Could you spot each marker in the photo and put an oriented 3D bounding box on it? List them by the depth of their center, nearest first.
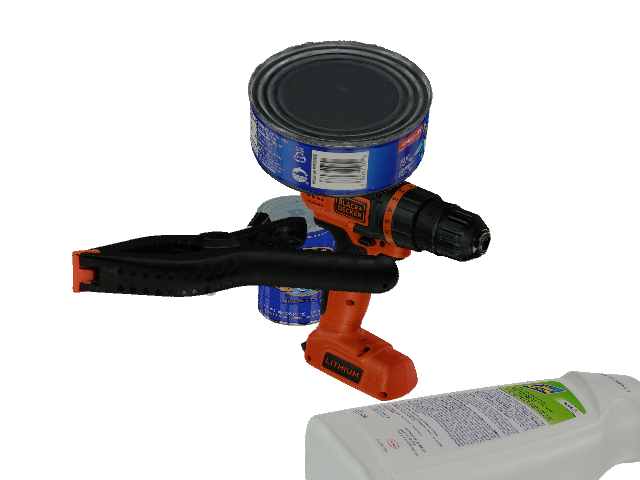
[{"bbox_3d":[-0.083,0.010,1.062,0.020,0.020,0.121,0,37,33],"label":"marker"}]

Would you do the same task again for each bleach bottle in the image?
[{"bbox_3d":[0.122,0.127,0.655,0.250,0.068,0.103,-7,23,-22],"label":"bleach bottle"}]

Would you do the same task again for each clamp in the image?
[{"bbox_3d":[-0.062,0.015,0.734,0.209,0.036,0.165,-6,13,-31],"label":"clamp"}]

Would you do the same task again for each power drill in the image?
[{"bbox_3d":[0.055,0.038,0.911,0.185,0.188,0.057,23,26,38],"label":"power drill"}]

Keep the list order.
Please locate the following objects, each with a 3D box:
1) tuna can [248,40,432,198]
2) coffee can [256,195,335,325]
[{"bbox_3d":[0.009,-0.058,0.505,0.086,0.034,0.086,1,42,-1],"label":"tuna can"},{"bbox_3d":[-0.031,0.025,1.390,0.103,0.140,0.103,1,26,-1],"label":"coffee can"}]
